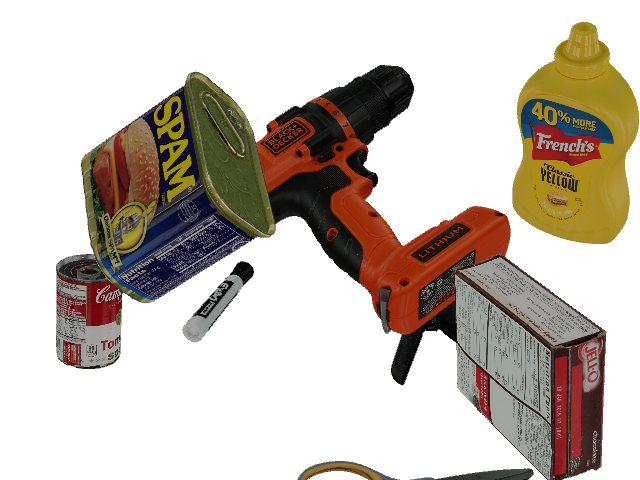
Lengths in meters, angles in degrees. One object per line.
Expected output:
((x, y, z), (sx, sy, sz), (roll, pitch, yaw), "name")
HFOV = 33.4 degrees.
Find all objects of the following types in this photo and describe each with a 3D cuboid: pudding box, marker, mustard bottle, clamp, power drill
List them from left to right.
((-0.090, 0.052, 0.963), (0.020, 0.020, 0.121), (0, 26, 22), "marker")
((0.040, -0.035, 0.749), (0.184, 0.057, 0.188), (-37, 56, -19), "power drill")
((0.127, 0.083, 1.144), (0.120, 0.171, 0.039), (3, -44, -8), "clamp")
((0.119, 0.071, 0.620), (0.039, 0.090, 0.114), (-14, 27, -20), "pudding box")
((0.206, -0.088, 0.859), (0.096, 0.191, 0.058), (24, 50, 30), "mustard bottle")

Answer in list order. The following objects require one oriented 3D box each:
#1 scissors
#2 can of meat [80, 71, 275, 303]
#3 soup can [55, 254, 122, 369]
((0.080, 0.217, 0.858), (0.201, 0.016, 0.096), (6, 44, -5), "scissors")
((-0.080, -0.027, 0.580), (0.084, 0.102, 0.057), (-31, -40, 20), "can of meat")
((-0.240, 0.074, 1.108), (0.068, 0.102, 0.068), (5, 21, -2), "soup can")
